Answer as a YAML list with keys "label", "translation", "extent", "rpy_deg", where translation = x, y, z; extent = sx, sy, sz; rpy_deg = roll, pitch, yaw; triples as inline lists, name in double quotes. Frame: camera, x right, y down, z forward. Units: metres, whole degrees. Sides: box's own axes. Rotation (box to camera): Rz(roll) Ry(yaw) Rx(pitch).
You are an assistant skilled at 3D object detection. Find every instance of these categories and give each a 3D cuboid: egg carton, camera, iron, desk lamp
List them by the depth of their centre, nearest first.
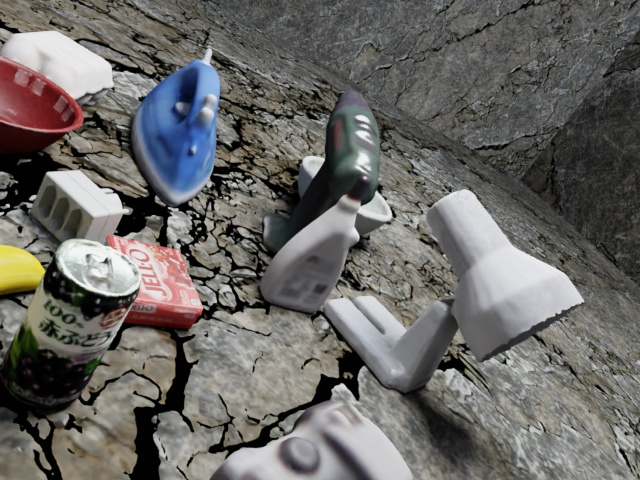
- label: "camera"
  translation: [0.013, 0.181, 0.356]
  extent: [0.136, 0.100, 0.144]
  rpy_deg: [45, 24, 26]
- label: "desk lamp"
  translation: [0.139, 0.067, 0.620]
  extent: [0.202, 0.213, 0.118]
  rpy_deg: [46, 25, 28]
- label: "egg carton"
  translation: [-0.336, -0.214, 0.733]
  extent: [0.107, 0.069, 0.150]
  rpy_deg: [30, 22, -9]
- label: "iron"
  translation: [-0.170, -0.162, 0.761]
  extent: [0.119, 0.141, 0.257]
  rpy_deg: [22, 25, -28]

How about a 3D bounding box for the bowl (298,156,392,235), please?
- label: "bowl"
  translation: [0.027, -0.058, 0.912]
  extent: [0.168, 0.074, 0.167]
  rpy_deg: [29, 22, -13]

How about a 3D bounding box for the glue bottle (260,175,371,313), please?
- label: "glue bottle"
  translation: [0.006, 0.002, 0.623]
  extent: [0.078, 0.173, 0.037]
  rpy_deg: [20, 26, -32]

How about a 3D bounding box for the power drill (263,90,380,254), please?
- label: "power drill"
  translation: [0.006, -0.079, 0.746]
  extent: [0.076, 0.208, 0.229]
  rpy_deg: [26, 23, -20]
